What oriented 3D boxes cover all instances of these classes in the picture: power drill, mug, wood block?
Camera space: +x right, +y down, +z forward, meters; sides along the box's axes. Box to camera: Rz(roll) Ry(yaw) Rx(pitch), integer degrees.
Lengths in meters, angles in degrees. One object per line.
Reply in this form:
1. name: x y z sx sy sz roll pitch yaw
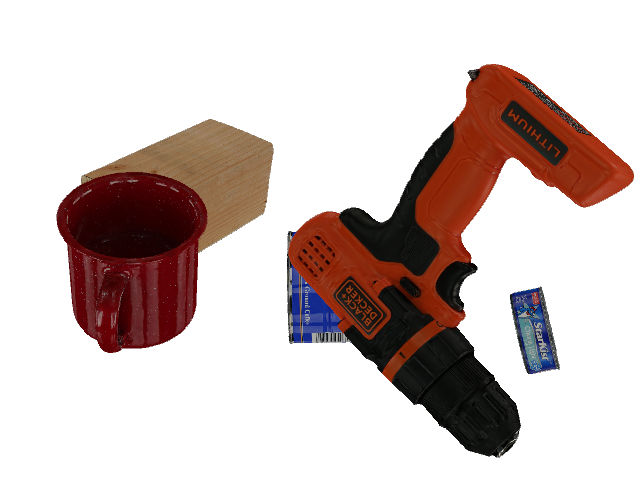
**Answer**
1. power drill: 0.090 0.007 0.622 0.184 0.188 0.057 46 19 17
2. mug: -0.121 0.023 0.678 0.093 0.081 0.117 6 39 -1
3. wood block: -0.145 -0.046 1.105 0.090 0.091 0.205 23 32 23

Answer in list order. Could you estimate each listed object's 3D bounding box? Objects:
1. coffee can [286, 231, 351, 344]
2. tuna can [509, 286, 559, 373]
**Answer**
1. coffee can: 0.042 0.041 0.960 0.140 0.103 0.103 -1 0 1
2. tuna can: 0.218 0.092 1.085 0.034 0.086 0.086 -13 -3 12
